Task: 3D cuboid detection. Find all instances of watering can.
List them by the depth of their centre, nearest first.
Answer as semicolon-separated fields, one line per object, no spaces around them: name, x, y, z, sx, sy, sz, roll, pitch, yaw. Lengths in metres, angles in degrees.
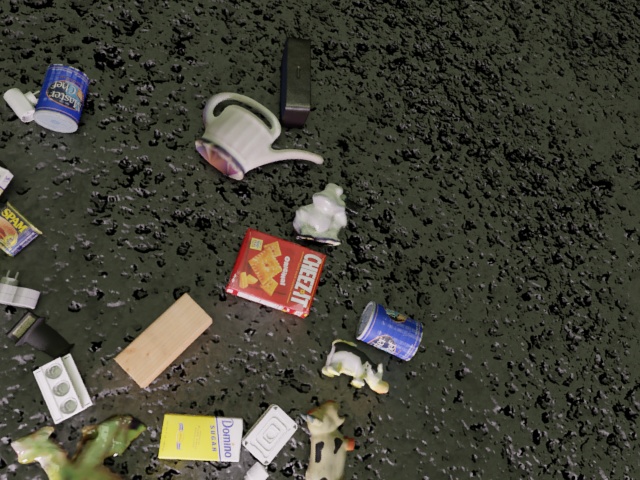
watering can;-0.178;-0.252;1.375;0.348;0.102;0.227;36;70;1

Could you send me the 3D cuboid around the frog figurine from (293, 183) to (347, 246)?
frog figurine;0.004;-0.068;1.344;0.137;0.121;0.161;7;77;9

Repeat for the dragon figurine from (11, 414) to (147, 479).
dragon figurine;-0.442;0.496;1.088;0.409;0.120;0.248;18;62;-15
